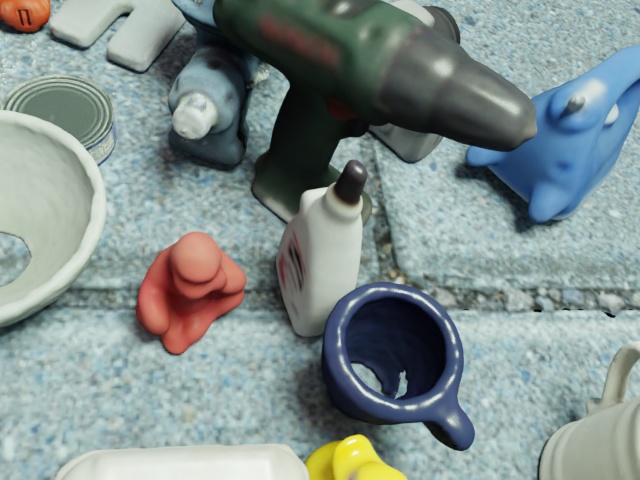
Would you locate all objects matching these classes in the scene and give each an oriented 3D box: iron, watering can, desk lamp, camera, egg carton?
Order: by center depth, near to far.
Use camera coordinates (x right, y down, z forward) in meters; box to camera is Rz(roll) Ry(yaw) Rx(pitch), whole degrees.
[{"bbox_3d":[-0.077,0.173,0.325,0.150,0.069,0.107,2,59,-13],"label":"egg carton"},{"bbox_3d":[0.231,0.145,0.344,0.101,0.194,0.172,-21,67,-24],"label":"watering can"},{"bbox_3d":[-0.153,-0.301,0.504,0.118,0.213,0.203,20,57,-1],"label":"desk lamp"},{"bbox_3d":[0.262,-0.131,0.548,0.259,0.141,0.118,-37,74,-29],"label":"iron"},{"bbox_3d":[0.091,-0.175,0.556,0.143,0.101,0.137,44,60,14],"label":"camera"}]

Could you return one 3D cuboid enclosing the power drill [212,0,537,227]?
[{"bbox_3d":[0.018,-0.086,0.421,0.229,0.208,0.076,38,59,10],"label":"power drill"}]

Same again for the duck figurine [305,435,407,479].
[{"bbox_3d":[0.031,0.167,0.346,0.078,0.086,0.104,-15,65,-21],"label":"duck figurine"}]

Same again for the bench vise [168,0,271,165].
[{"bbox_3d":[-0.058,-0.177,0.450,0.122,0.219,0.207,0,60,-13],"label":"bench vise"}]

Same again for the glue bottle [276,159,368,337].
[{"bbox_3d":[0.004,0.001,0.386,0.037,0.173,0.078,-12,63,-20],"label":"glue bottle"}]

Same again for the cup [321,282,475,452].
[{"bbox_3d":[0.048,0.097,0.387,0.092,0.095,0.117,-32,71,-28],"label":"cup"}]

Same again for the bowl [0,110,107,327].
[{"bbox_3d":[-0.230,-0.005,0.391,0.167,0.074,0.167,6,59,-10],"label":"bowl"}]

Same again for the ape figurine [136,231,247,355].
[{"bbox_3d":[-0.088,0.027,0.396,0.078,0.092,0.076,-3,61,-15],"label":"ape figurine"}]
